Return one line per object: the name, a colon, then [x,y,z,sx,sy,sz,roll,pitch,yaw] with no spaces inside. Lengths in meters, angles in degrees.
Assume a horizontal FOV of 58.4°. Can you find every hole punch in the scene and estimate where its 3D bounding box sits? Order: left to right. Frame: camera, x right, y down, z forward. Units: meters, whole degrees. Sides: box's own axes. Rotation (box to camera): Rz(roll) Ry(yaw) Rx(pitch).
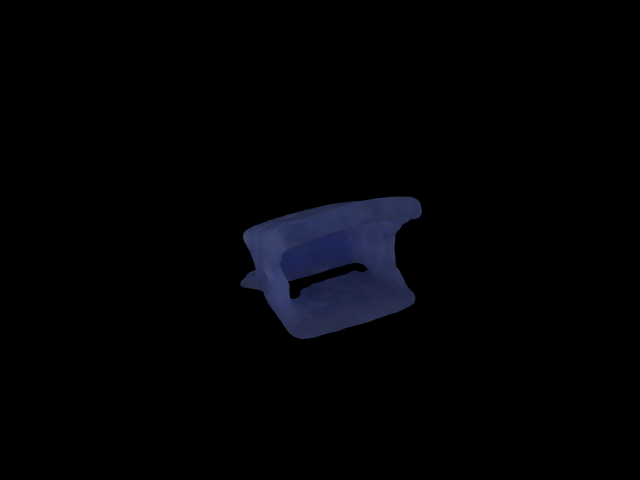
hole punch: [0.004,0.001,0.400,0.109,0.091,0.100,-14,32,-23]
